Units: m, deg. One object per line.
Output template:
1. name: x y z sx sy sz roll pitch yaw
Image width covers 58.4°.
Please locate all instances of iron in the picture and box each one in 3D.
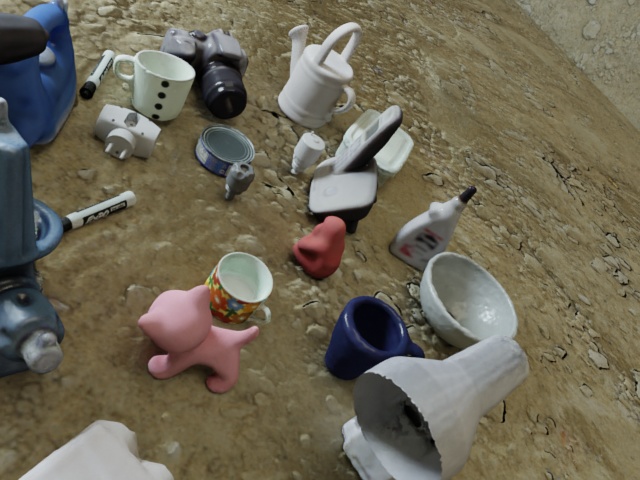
1. iron: -0.357 -0.235 0.717 0.119 0.141 0.258 21 41 -19

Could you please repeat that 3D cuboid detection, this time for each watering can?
1. watering can: 0.004 -0.308 1.021 0.173 0.194 0.101 36 39 -2

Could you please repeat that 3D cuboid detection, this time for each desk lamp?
1. desk lamp: 0.109 0.183 0.599 0.204 0.213 0.117 -13 60 -44

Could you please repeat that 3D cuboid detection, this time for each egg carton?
1. egg carton: -0.190 0.219 0.451 0.107 0.069 0.151 43 39 7

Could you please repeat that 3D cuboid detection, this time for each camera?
1. camera: -0.174 -0.271 0.924 0.144 0.100 0.136 3 50 -35

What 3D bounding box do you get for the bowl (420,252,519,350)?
1. bowl: 0.211 0.105 0.864 0.168 0.074 0.167 21 42 -19

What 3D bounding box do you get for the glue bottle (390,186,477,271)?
1. glue bottle: 0.185 -0.025 0.894 0.078 0.173 0.037 28 40 -11

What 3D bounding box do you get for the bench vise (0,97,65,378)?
1. bench vise: -0.259 0.002 0.494 0.207 0.219 0.122 42 39 6

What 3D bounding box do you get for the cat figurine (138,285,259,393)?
1. cat figurine: -0.125 0.094 0.586 0.128 0.117 0.067 17 43 -23

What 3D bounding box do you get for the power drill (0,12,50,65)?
1. power drill: -0.389 -0.130 0.535 0.230 0.208 0.075 -11 58 -43

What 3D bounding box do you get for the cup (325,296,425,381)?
1. cup: 0.060 0.135 0.703 0.118 0.095 0.092 29 39 -11

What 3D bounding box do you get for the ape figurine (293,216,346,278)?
1. ape figurine: 0.007 0.003 0.797 0.078 0.092 0.076 6 48 -33

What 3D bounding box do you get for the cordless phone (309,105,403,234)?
1. cordless phone: 0.063 -0.115 0.881 0.094 0.185 0.147 23 41 -17
